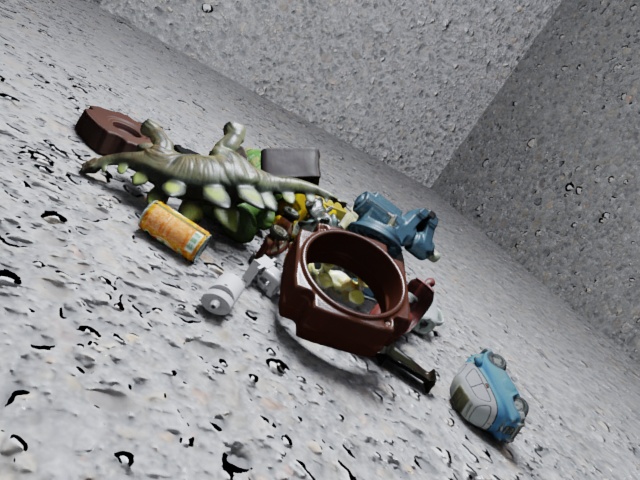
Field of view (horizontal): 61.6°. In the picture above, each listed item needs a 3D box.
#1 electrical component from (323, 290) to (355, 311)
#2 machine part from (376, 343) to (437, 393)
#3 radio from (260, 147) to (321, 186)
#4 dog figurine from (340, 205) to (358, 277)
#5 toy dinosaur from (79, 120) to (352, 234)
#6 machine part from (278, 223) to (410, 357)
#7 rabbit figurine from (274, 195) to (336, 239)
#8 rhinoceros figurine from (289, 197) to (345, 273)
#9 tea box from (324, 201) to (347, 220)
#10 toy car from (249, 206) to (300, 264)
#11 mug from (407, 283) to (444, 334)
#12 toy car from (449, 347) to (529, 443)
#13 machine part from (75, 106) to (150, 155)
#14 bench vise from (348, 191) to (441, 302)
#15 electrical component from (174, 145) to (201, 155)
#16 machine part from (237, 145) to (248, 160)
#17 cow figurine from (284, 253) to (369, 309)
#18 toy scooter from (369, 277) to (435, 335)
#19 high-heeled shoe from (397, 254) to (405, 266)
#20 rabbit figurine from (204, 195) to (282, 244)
[{"bbox_3d":[0.033,0.141,0.918,0.119,0.047,0.075,34,18,1],"label":"electrical component"},{"bbox_3d":[0.142,0.212,0.943,0.139,0.039,0.084,34,11,8],"label":"machine part"},{"bbox_3d":[-0.068,-0.146,1.246,0.131,0.073,0.229,-2,-8,-3],"label":"radio"},{"bbox_3d":[0.120,0.027,1.201,0.191,0.172,0.121,29,23,8],"label":"dog figurine"},{"bbox_3d":[-0.177,-0.108,0.959,0.471,0.105,0.199,-1,55,-15],"label":"toy dinosaur"},{"bbox_3d":[0.041,0.075,0.873,0.201,0.087,0.201,17,41,-12],"label":"machine part"},{"bbox_3d":[-0.038,-0.060,1.251,0.162,0.121,0.173,15,4,-29],"label":"rabbit figurine"},{"bbox_3d":[-0.002,-0.003,1.100,0.073,0.112,0.190,20,43,-39],"label":"rhinoceros figurine"},{"bbox_3d":[-0.015,-0.091,1.449,0.169,0.068,0.098,20,22,-41],"label":"tea box"},{"bbox_3d":[-0.082,-0.003,1.040,0.053,0.089,0.202,36,17,-6],"label":"toy car"},{"bbox_3d":[0.227,0.161,1.185,0.109,0.081,0.107,33,26,-19],"label":"mug"},{"bbox_3d":[0.283,0.274,0.944,0.103,0.109,0.162,3,38,-17],"label":"toy car"},{"bbox_3d":[-0.402,-0.209,1.096,0.179,0.056,0.179,29,17,-10],"label":"machine part"},{"bbox_3d":[0.134,0.025,1.095,0.223,0.240,0.129,39,-17,-27],"label":"bench vise"},{"bbox_3d":[-0.266,-0.143,1.155,0.115,0.058,0.134,10,28,-48],"label":"electrical component"},{"bbox_3d":[-0.213,-0.194,1.298,0.079,0.079,0.243,30,4,-10],"label":"machine part"},{"bbox_3d":[0.002,0.075,0.997,0.167,0.098,0.068,27,58,-8],"label":"cow figurine"},{"bbox_3d":[0.166,0.130,1.047,0.075,0.135,0.184,43,20,24],"label":"toy scooter"},{"bbox_3d":[0.118,0.035,1.394,0.145,0.086,0.248,7,-21,36],"label":"high-heeled shoe"},{"bbox_3d":[-0.157,-0.068,1.056,0.159,0.121,0.170,25,33,-12],"label":"rabbit figurine"}]
